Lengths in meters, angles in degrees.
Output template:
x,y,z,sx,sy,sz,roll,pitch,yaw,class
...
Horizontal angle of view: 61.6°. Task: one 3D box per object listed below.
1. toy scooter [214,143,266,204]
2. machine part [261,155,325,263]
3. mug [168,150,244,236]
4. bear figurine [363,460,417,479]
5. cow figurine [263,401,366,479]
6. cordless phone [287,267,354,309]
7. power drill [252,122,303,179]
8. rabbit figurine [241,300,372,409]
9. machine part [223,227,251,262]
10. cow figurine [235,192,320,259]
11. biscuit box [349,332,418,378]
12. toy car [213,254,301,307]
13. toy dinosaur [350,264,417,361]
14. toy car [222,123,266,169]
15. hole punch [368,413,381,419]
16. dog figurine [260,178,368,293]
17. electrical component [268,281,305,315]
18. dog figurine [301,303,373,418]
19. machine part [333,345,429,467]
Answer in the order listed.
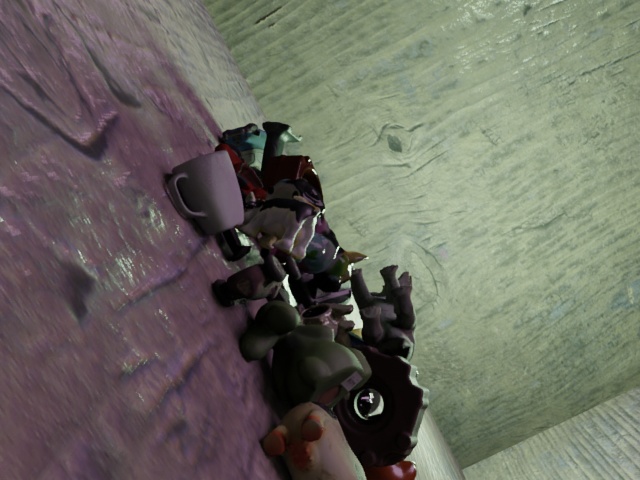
x,y,z,sx,sy,sz,roll,pitch,yaw,class
-0.144,-0.087,0.966,0.183,0.075,0.135,61,11,-10,toy scooter
-0.055,-0.065,1.147,0.201,0.087,0.201,67,27,-47,machine part
-0.154,-0.060,0.744,0.109,0.081,0.107,-33,102,-60,mug
0.142,0.416,0.861,0.120,0.132,0.196,68,5,-47,bear figurine
0.018,0.279,0.623,0.195,0.085,0.127,61,12,2,cow figurine
-0.029,0.080,1.149,0.184,0.146,0.088,23,-66,42,cordless phone
-0.105,-0.156,1.248,0.086,0.207,0.232,16,-6,25,power drill
-0.042,0.148,0.722,0.170,0.121,0.159,44,1,35,rabbit figurine
-0.150,-0.032,0.830,0.139,0.039,0.084,62,0,17,machine part
-0.079,-0.037,0.871,0.168,0.098,0.068,22,-8,39,cow figurine
0.101,0.248,1.125,0.203,0.059,0.063,29,0,7,biscuit box
-0.080,0.059,0.756,0.053,0.089,0.202,62,4,7,toy car
0.130,0.166,1.009,0.405,0.131,0.192,-82,154,-69,toy dinosaur
-0.163,-0.213,1.289,0.161,0.109,0.103,2,77,-74,toy car
0.141,0.389,1.071,0.142,0.116,0.092,52,19,-58,hole punch
-0.002,-0.003,0.990,0.219,0.109,0.191,15,75,-50,dog figurine
-0.065,0.095,0.936,0.102,0.045,0.078,61,7,-10,electrical component
0.023,0.222,0.962,0.172,0.121,0.190,-87,162,-73,dog figurine
0.072,0.244,0.801,0.179,0.179,0.056,64,9,26,machine part
